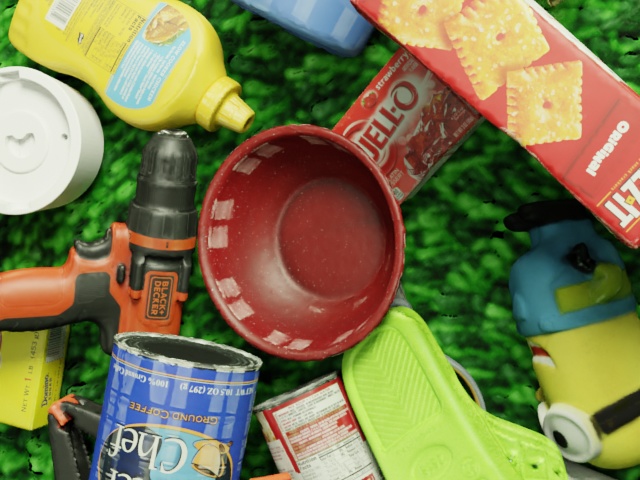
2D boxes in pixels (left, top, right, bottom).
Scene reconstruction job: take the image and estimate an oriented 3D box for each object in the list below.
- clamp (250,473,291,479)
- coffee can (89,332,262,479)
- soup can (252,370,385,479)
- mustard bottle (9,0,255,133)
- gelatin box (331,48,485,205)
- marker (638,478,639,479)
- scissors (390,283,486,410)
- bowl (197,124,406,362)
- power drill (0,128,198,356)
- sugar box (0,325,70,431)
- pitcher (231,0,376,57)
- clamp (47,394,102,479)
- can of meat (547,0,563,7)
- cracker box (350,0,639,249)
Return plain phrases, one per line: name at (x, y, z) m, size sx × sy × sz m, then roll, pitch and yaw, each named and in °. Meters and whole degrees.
clamp at (-0.040, 0.245, 0.738) m, size 0.120 × 0.039 × 0.171 m, roll -5°, pitch 86°, yaw 51°
coffee can at (-0.102, 0.142, 0.725) m, size 0.103 × 0.102 × 0.140 m, roll 11°, pitch 92°, yaw 14°
soup can at (0.003, 0.152, 0.751) m, size 0.068 × 0.068 × 0.102 m, roll -26°, pitch 85°, yaw 14°
mustard bottle at (-0.129, -0.135, 0.782) m, size 0.192 × 0.058 × 0.096 m, roll 34°, pitch 94°, yaw 12°
gelatin box at (0.059, -0.080, 0.738) m, size 0.073 × 0.030 × 0.089 m, roll 46°, pitch 117°, yaw 8°
marker at (0.235, 0.145, 0.714) m, size 0.020 × 0.020 × 0.121 m, roll 32°, pitch 99°, yaw 12°
scissors at (0.045, 0.069, 0.764) m, size 0.096 × 0.016 × 0.202 m, roll -34°, pitch 83°, yaw 13°
bowl at (-0.005, 0.001, 0.745) m, size 0.162 × 0.055 × 0.162 m, roll 2°, pitch 94°, yaw 28°
power drill at (-0.180, 0.006, 0.752) m, size 0.187 × 0.057 × 0.184 m, roll 4°, pitch 103°, yaw -19°
sugar box at (-0.286, 0.083, 0.836) m, size 0.176 × 0.048 × 0.093 m, roll 10°, pitch 94°, yaw 13°
pitcher at (0.022, -0.256, 0.709) m, size 0.144 × 0.149 × 0.243 m, roll 21°, pitch 103°, yaw -29°
clamp at (-0.125, 0.200, 0.801) m, size 0.165 × 0.036 × 0.210 m, roll -32°, pitch 87°, yaw 12°
can of meat at (0.158, -0.221, 0.705) m, size 0.084 × 0.057 × 0.102 m, roll 45°, pitch 104°, yaw 11°
cracker box at (0.132, -0.096, 0.654) m, size 0.214 × 0.164 × 0.072 m, roll 43°, pitch 106°, yaw 6°
